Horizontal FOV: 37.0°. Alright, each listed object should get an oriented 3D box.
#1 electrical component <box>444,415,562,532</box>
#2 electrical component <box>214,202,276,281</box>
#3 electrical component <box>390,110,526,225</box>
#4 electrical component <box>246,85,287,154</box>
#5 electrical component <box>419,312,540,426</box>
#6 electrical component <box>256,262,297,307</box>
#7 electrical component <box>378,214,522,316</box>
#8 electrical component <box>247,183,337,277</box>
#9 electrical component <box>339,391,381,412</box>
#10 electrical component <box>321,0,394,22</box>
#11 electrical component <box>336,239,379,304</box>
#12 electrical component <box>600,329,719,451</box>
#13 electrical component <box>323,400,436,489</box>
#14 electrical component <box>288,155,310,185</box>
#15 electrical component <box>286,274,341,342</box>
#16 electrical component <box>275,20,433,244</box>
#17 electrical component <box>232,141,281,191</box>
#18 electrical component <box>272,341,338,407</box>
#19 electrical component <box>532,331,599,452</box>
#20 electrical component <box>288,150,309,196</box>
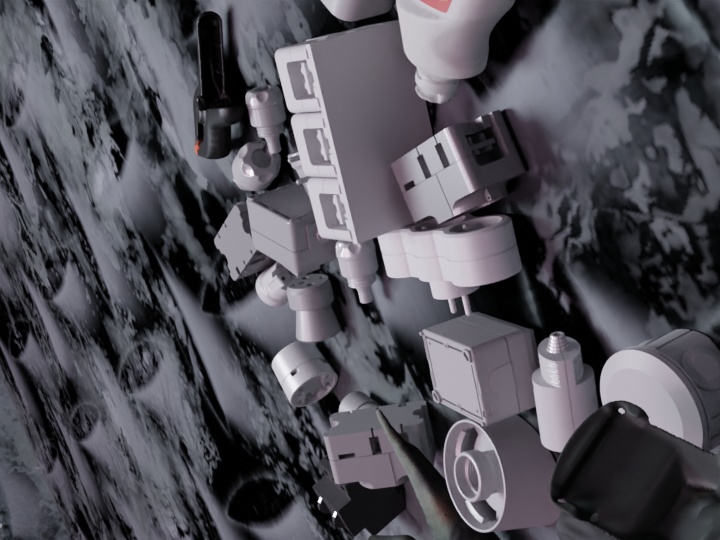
[{"bbox_3d":[0.113,0.162,0.864,0.099,0.064,0.099,23,116,60],"label":"electrical component"},{"bbox_3d":[-0.101,-0.035,1.075,0.050,0.056,0.089,62,151,11],"label":"electrical component"},{"bbox_3d":[0.070,-0.069,0.769,0.089,0.050,0.055,-26,86,62],"label":"electrical component"},{"bbox_3d":[-0.085,-0.139,1.000,0.035,0.035,0.061,24,131,52],"label":"electrical component"},{"bbox_3d":[0.092,0.071,0.824,0.096,0.061,0.061,18,123,65],"label":"electrical component"},{"bbox_3d":[-0.079,0.011,1.086,0.046,0.040,0.040,-40,74,54],"label":"electrical component"},{"bbox_3d":[0.069,-0.001,0.815,0.138,0.052,0.073,7,115,58],"label":"electrical component"},{"bbox_3d":[-0.052,-0.036,0.986,0.096,0.062,0.061,29,132,49],"label":"electrical component"},{"bbox_3d":[0.009,0.142,1.027,0.065,0.044,0.044,30,134,54],"label":"electrical component"},{"bbox_3d":[-0.011,-0.238,0.789,0.095,0.054,0.059,54,148,24],"label":"electrical component"},{"bbox_3d":[0.000,0.000,0.951,0.035,0.035,0.061,20,128,53],"label":"electrical component"},{"bbox_3d":[0.192,0.079,0.663,0.080,0.051,0.080,38,139,42],"label":"electrical component"},{"bbox_3d":[0.019,0.157,0.961,0.050,0.089,0.055,-67,-35,-71],"label":"electrical component"},{"bbox_3d":[-0.025,-0.091,0.890,0.052,0.074,0.138,-17,94,61],"label":"electrical component"},{"bbox_3d":[-0.045,0.036,1.041,0.045,0.045,0.055,16,122,55],"label":"electrical component"},{"bbox_3d":[0.000,-0.106,0.821,0.062,0.089,0.150,10,117,57],"label":"electrical component"},{"bbox_3d":[-0.105,-0.097,1.053,0.043,0.043,0.062,64,153,8],"label":"electrical component"},{"bbox_3d":[-0.058,0.104,1.099,0.047,0.055,0.055,55,149,29],"label":"electrical component"},{"bbox_3d":[0.144,0.082,0.755,0.043,0.043,0.081,17,123,55],"label":"electrical component"},{"bbox_3d":[-0.037,-0.088,0.950,0.040,0.040,0.046,-6,110,60],"label":"electrical component"}]
